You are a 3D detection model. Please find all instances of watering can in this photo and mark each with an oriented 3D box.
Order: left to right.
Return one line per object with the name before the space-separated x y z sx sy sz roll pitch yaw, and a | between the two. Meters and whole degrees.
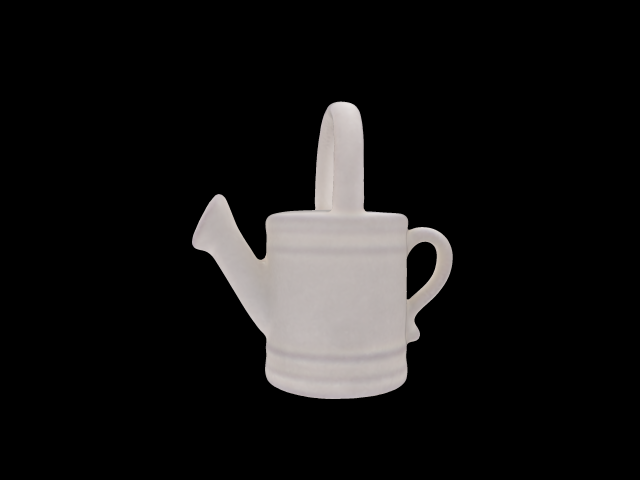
watering can | 0.004 0.002 0.398 0.173 0.194 0.100 -1 3 -28
